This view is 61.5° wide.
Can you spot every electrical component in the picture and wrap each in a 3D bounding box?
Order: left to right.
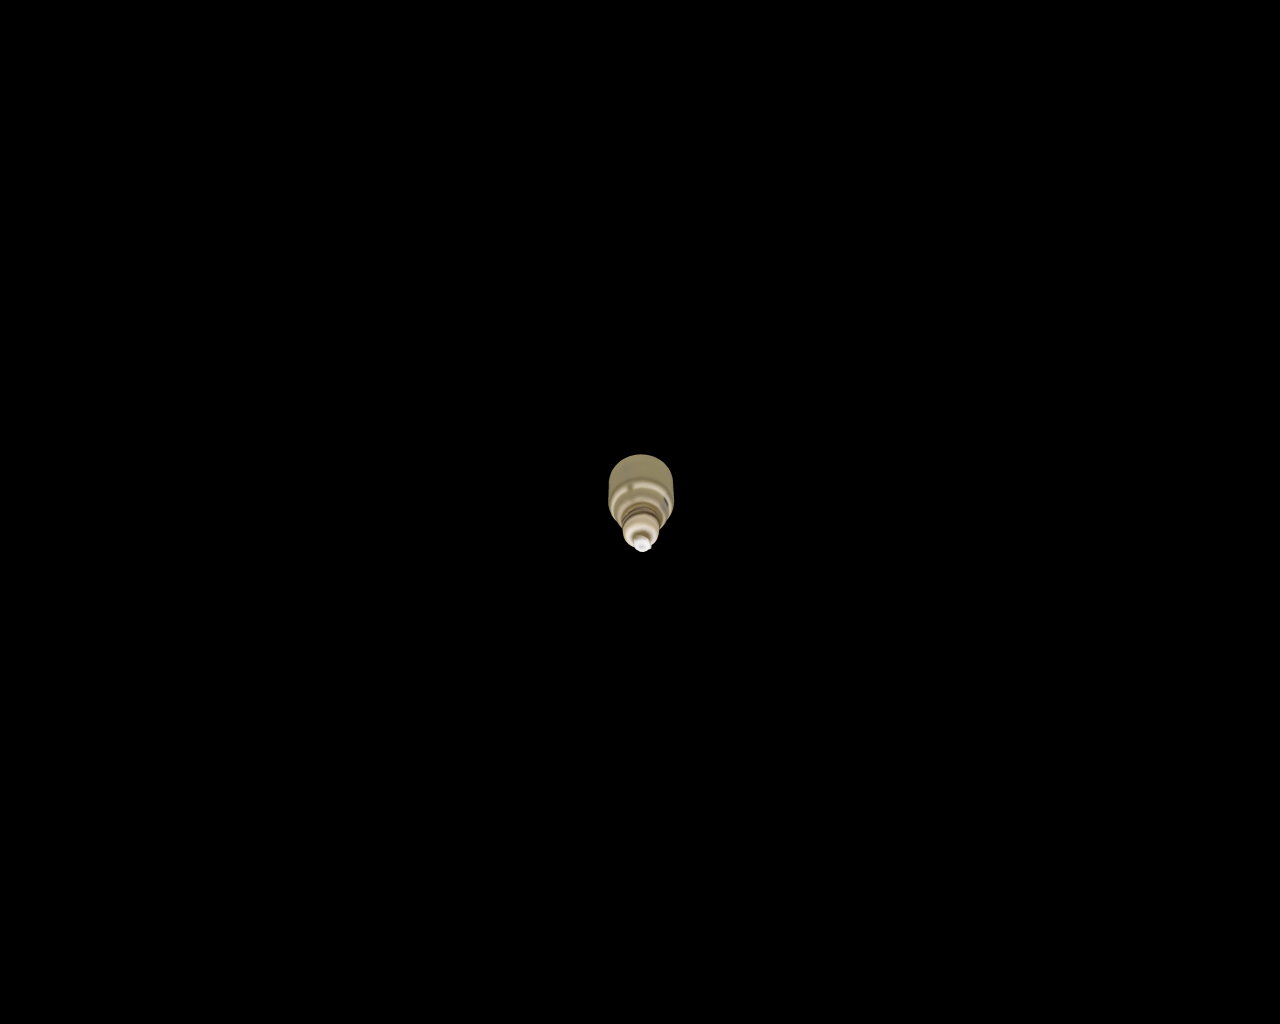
[{"bbox_3d":[0.001,-0.003,0.650,0.040,0.040,0.078,0,36,0],"label":"electrical component"}]
